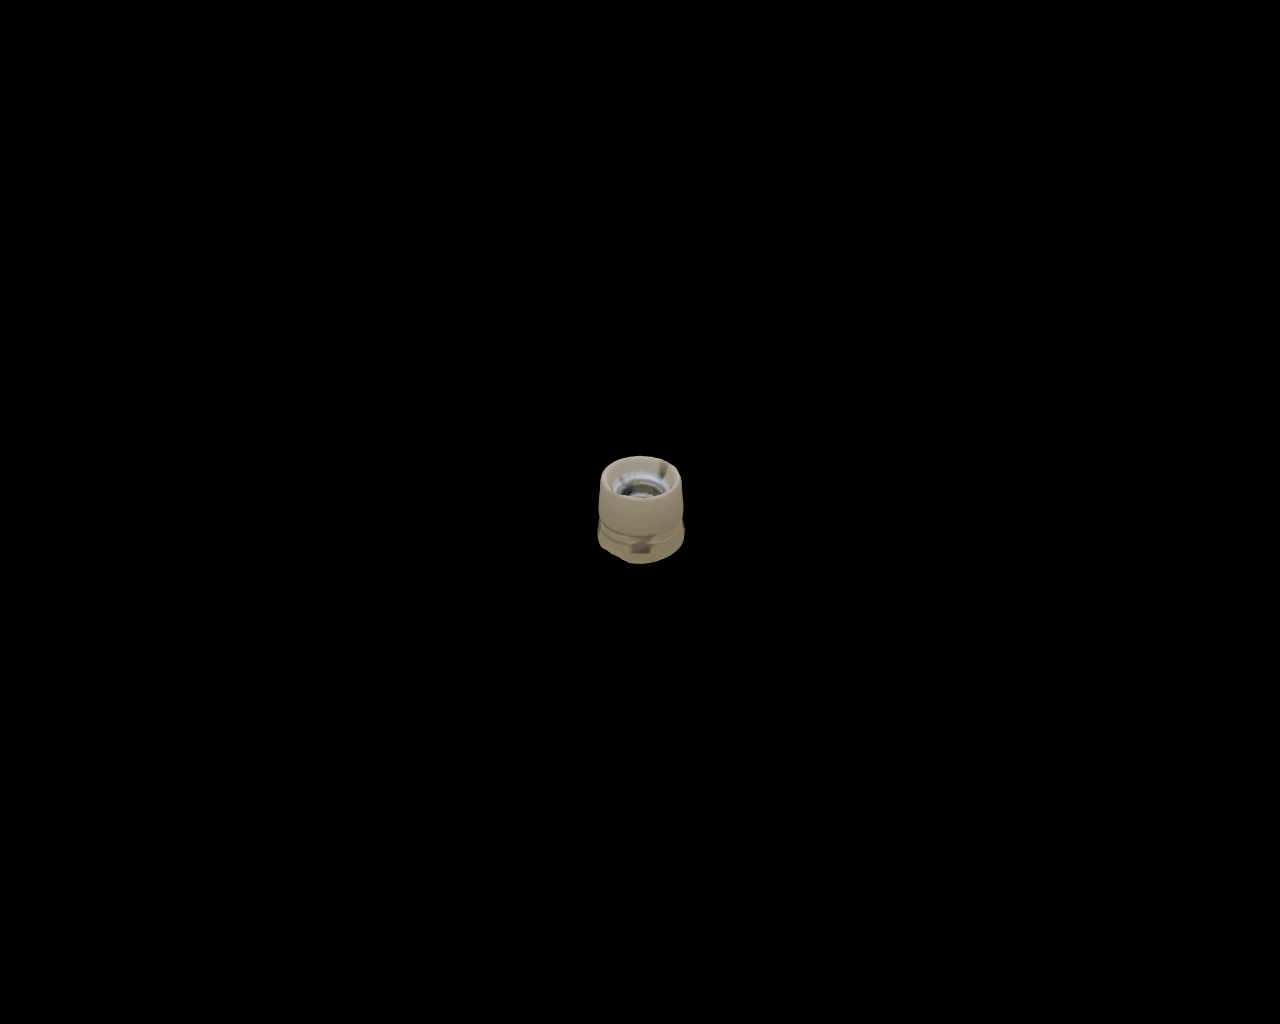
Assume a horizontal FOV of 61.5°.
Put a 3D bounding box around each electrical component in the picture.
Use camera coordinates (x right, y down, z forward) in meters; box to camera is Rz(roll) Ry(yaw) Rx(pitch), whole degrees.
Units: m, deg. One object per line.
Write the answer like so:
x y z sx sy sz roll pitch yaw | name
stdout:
0.001 -0.003 0.650 0.055 0.047 0.055 0 36 0 | electrical component
